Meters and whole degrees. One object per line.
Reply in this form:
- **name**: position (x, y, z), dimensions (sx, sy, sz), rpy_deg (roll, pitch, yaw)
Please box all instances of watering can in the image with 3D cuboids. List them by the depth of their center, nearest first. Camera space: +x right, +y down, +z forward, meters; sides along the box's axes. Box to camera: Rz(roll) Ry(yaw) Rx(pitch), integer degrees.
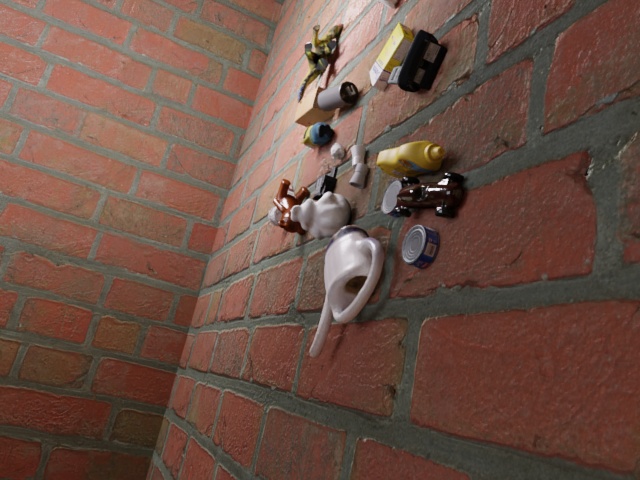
- **watering can**: position (0.050, 0.111, 1.240), dimensions (0.341, 0.103, 0.230), rpy_deg (-56, 24, 34)

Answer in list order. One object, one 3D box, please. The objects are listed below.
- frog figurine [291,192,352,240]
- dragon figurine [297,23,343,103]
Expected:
- **frog figurine**: position (0.004, -0.073, 1.445), dimensions (0.136, 0.159, 0.124), rpy_deg (-68, 21, 10)
- **dragon figurine**: position (-0.005, -0.739, 2.162), dimensions (0.242, 0.122, 0.410), rpy_deg (24, -89, -85)
